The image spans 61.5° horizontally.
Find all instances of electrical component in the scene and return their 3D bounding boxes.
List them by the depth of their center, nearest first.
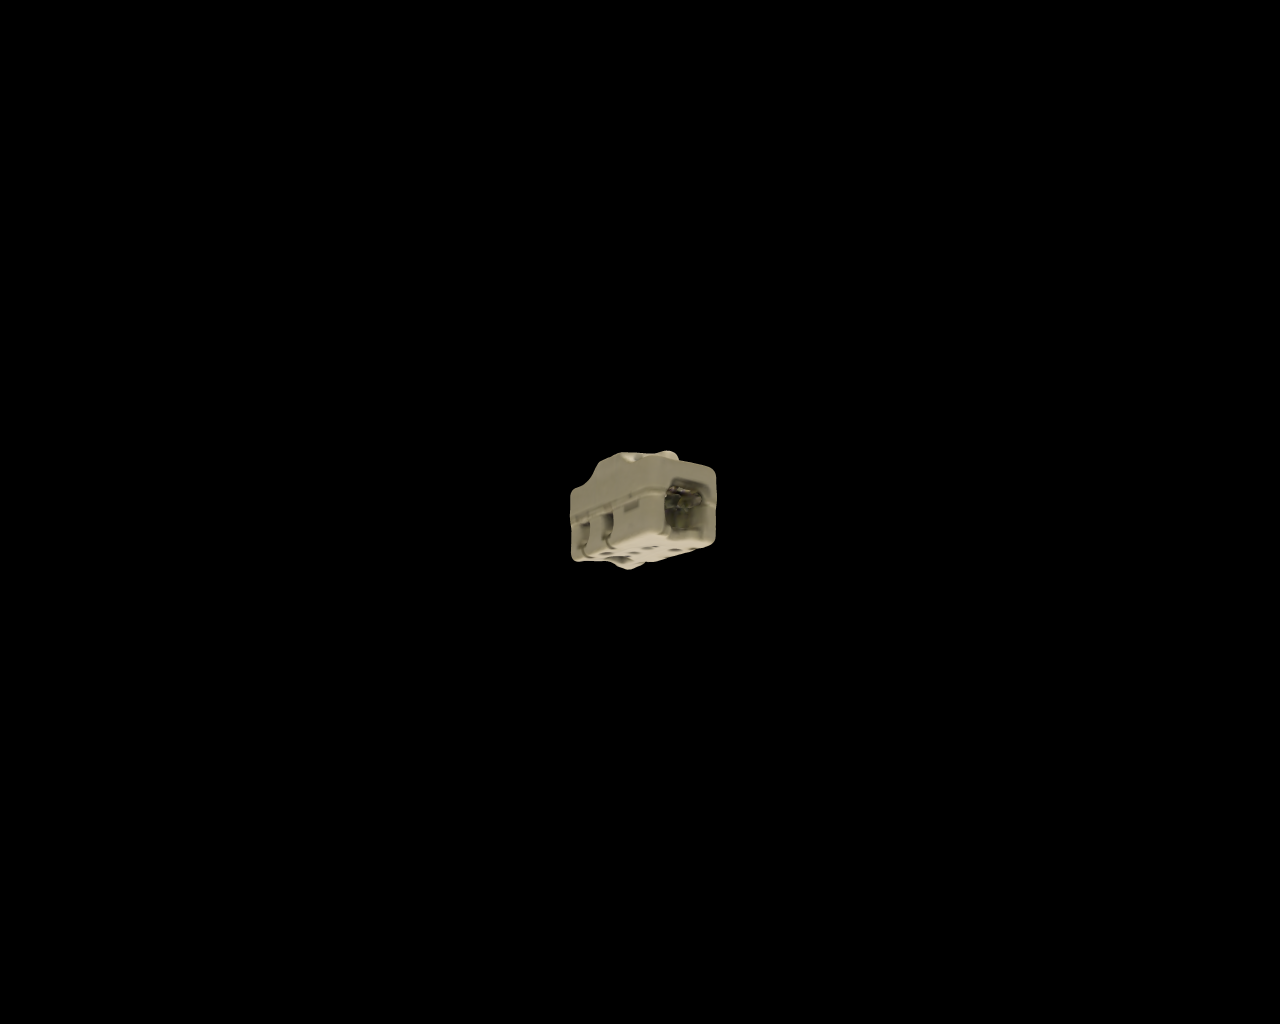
[{"bbox_3d":[0.001,-0.003,0.650,0.050,0.056,0.089,11,-19,-34],"label":"electrical component"}]
